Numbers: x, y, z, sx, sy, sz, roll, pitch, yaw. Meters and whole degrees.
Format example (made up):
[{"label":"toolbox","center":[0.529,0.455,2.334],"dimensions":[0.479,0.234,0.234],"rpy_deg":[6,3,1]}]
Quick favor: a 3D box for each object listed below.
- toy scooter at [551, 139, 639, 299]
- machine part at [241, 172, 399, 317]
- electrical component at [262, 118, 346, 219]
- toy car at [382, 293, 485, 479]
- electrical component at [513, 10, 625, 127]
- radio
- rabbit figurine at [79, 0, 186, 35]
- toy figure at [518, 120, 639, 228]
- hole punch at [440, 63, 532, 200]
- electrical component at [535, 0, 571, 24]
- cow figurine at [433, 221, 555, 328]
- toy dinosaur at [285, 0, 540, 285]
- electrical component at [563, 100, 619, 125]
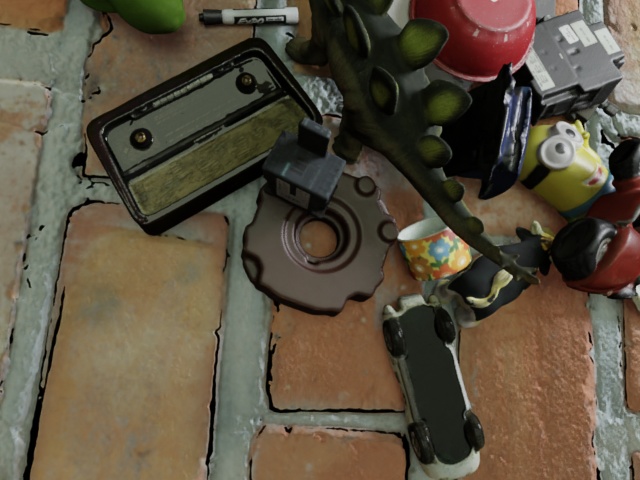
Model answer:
[{"label":"toy scooter","center":[0.341,-0.005,0.581],"dimensions":[0.135,0.075,0.184],"rpy_deg":[36,82,-16]},{"label":"machine part","center":[-0.001,-0.002,0.604],"dimensions":[0.179,0.056,0.179],"rpy_deg":[1,80,-7]},{"label":"electrical component","center":[-0.014,-0.069,0.527],"dimensions":[0.075,0.119,0.048],"rpy_deg":[27,76,-2]},{"label":"toy car","center":[0.123,0.158,0.594],"dimensions":[0.073,0.056,0.201],"rpy_deg":[-13,80,-5]},{"label":"electrical component","center":[0.309,-0.219,0.678],"dimensions":[0.134,0.058,0.115],"rpy_deg":[-18,74,-3]},{"label":"radio","center":[-0.125,-0.117,0.597],"dimensions":[0.230,0.073,0.131],"rpy_deg":[-32,86,-14]},{"label":"rabbit figurine","center":[-0.207,-0.310,0.597],"dimensions":[0.159,0.121,0.170],"rpy_deg":[-9,78,-4]},{"label":"toy figure","center":[0.311,-0.064,0.654],"dimensions":[0.180,0.089,0.082],"rpy_deg":[42,45,-10]},{"label":"hole punch","center":[0.202,-0.114,0.628],"dimensions":[0.092,0.116,0.142],"rpy_deg":[22,75,-24]},{"label":"electrical component","center":[0.292,-0.321,0.717],"dimensions":[0.078,0.045,0.102],"rpy_deg":[14,77,-8]},{"label":"cow figurine","center":[0.218,0.029,0.612],"dimensions":[0.167,0.098,0.068],"rpy_deg":[-34,80,-13]},{"label":"toy dinosaur","center":[0.070,-0.150,0.572],"dimensions":[0.105,0.198,0.471],"rpy_deg":[-32,84,-10]},{"label":"electrical component","center":[0.345,-0.183,0.710],"dimensions":[0.094,0.021,0.063],"rpy_deg":[36,76,4]}]
